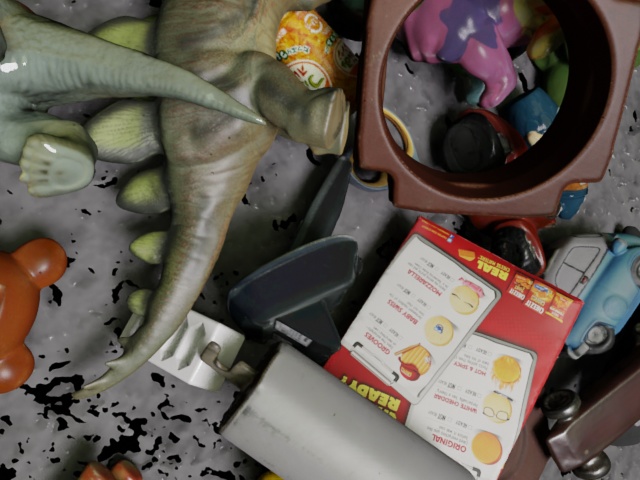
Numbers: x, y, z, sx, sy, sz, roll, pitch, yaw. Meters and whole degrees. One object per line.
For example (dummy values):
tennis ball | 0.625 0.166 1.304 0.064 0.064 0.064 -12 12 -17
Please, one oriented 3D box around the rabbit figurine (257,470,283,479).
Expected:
rabbit figurine | -0.007 0.257 0.407 0.122 0.173 0.162 13 86 -19

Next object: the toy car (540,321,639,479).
toy car | 0.311 0.163 0.562 0.202 0.053 0.089 -31 100 -13

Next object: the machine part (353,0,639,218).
machine part | 0.131 -0.125 0.435 0.202 0.087 0.200 4 111 3

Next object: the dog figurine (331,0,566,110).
dog figurine | 0.119 -0.235 0.499 0.219 0.108 0.191 40 111 -11

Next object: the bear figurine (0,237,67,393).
bear figurine | -0.283 0.026 0.342 0.195 0.132 0.120 17 82 -41

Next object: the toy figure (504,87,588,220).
toy figure | 0.260 -0.093 0.605 0.064 0.058 0.154 -36 101 -24

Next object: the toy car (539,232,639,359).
toy car | 0.289 0.048 0.597 0.103 0.109 0.161 39 84 6

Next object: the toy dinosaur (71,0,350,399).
toy dinosaur | -0.074 -0.111 0.405 0.199 0.105 0.471 7 79 8

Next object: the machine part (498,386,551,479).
machine part | 0.161 0.197 0.548 0.179 0.056 0.179 2 85 -24

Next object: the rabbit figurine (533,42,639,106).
rabbit figurine | 0.291 -0.205 0.587 0.121 0.170 0.159 -10 50 -26

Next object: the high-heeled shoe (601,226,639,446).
high-heeled shoe | 0.356 0.113 0.649 0.145 0.086 0.248 -12 73 6

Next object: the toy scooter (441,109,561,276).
toy scooter | 0.202 -0.052 0.567 0.135 0.075 0.184 -11 79 -46

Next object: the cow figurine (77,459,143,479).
cow figurine | -0.130 0.265 0.369 0.195 0.085 0.127 41 82 14

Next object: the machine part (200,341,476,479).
machine part | 0.019 0.147 0.371 0.243 0.079 0.079 34 74 -2

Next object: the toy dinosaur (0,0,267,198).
toy dinosaur | -0.250 -0.112 0.314 0.405 0.192 0.131 3 129 -28

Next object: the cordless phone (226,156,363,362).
cordless phone | -0.001 -0.002 0.439 0.089 0.146 0.184 22 71 1
